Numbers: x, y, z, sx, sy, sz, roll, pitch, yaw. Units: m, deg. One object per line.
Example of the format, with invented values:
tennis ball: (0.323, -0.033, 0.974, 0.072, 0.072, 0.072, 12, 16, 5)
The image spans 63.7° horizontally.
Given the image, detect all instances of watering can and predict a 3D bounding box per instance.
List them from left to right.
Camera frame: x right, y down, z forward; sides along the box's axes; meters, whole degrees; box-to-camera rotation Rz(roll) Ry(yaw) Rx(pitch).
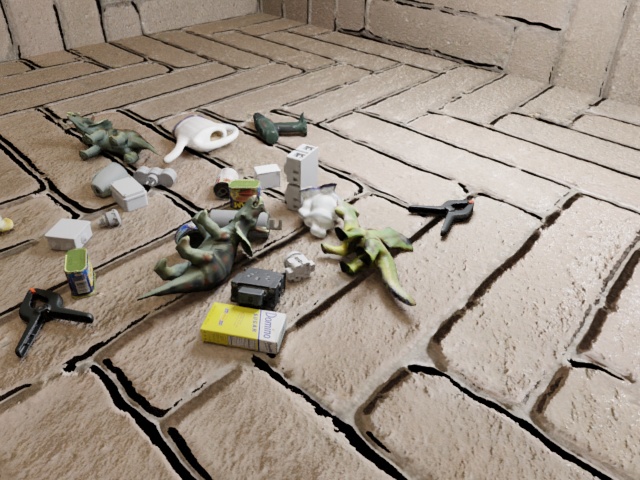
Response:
watering can: (-0.473, -0.379, 1.917, 0.227, 0.101, 0.352, 29, 43, 35)

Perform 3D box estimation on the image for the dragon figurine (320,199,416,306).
dragon figurine: (0.162, 0.018, 1.395, 0.245, 0.119, 0.416, -20, 50, -40)

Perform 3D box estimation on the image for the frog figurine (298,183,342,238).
frog figurine: (0.005, -0.077, 1.536, 0.137, 0.120, 0.162, -2, 70, -18)
